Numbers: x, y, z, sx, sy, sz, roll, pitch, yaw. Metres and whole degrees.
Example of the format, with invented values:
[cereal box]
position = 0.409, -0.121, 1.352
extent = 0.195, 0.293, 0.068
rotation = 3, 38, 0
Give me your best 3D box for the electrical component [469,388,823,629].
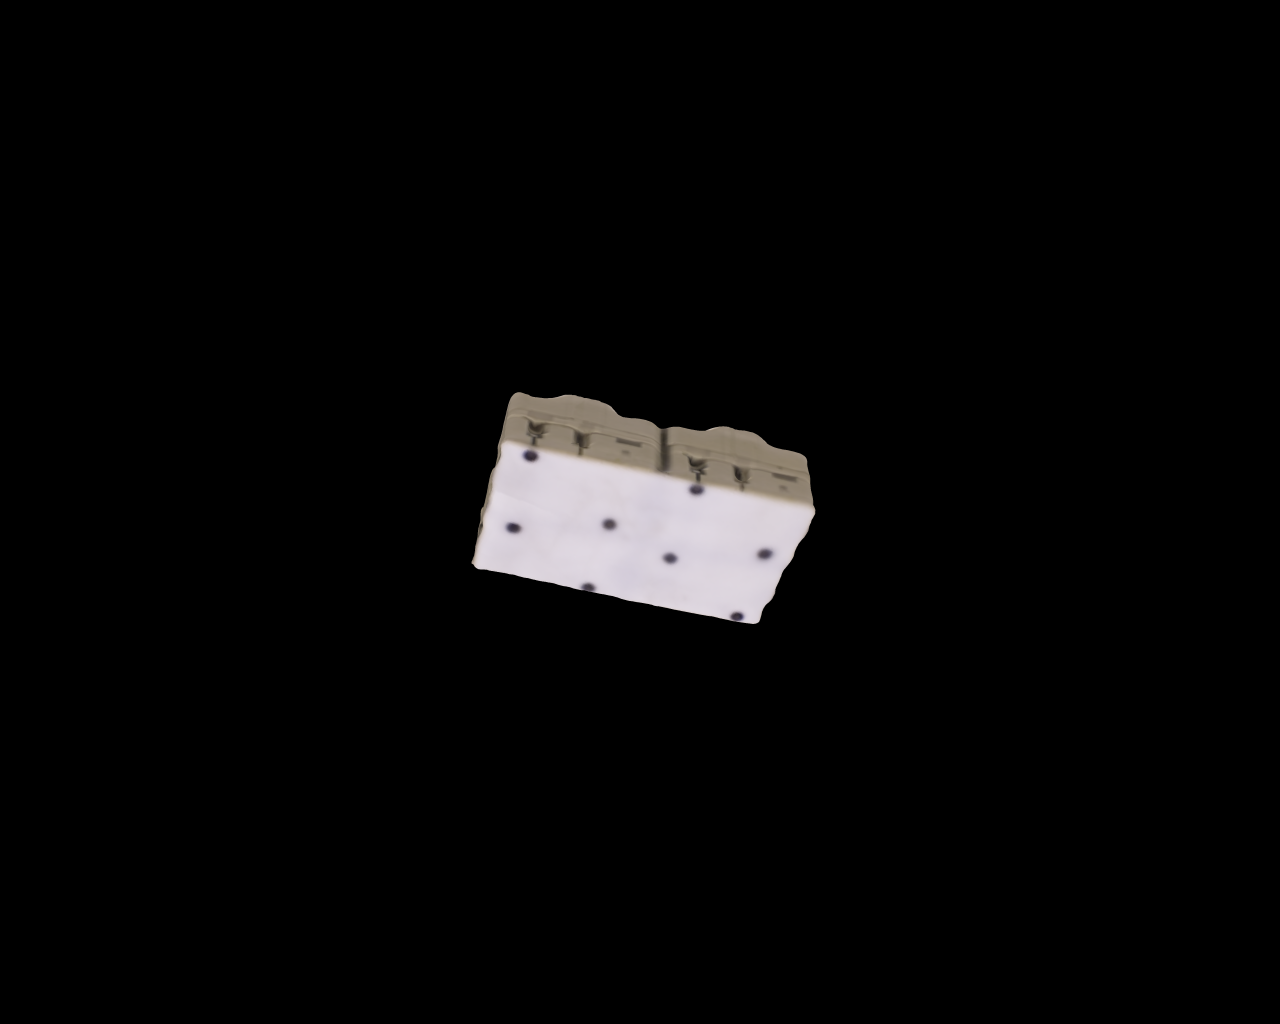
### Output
[electrical component]
position = 0.001, -0.003, 0.650
extent = 0.186, 0.105, 0.060
rotation = 12, 40, -10
